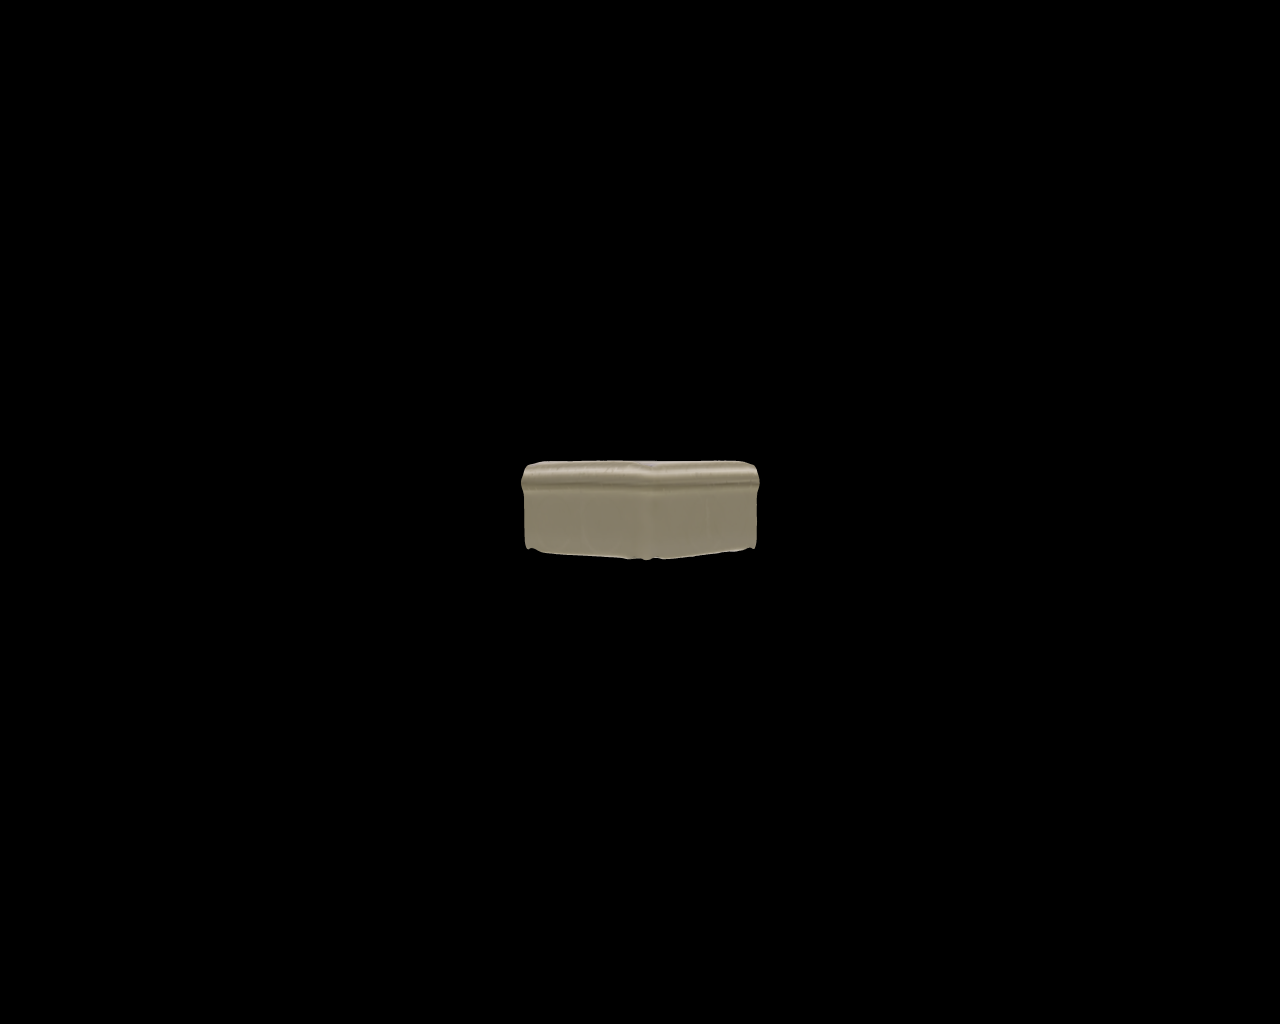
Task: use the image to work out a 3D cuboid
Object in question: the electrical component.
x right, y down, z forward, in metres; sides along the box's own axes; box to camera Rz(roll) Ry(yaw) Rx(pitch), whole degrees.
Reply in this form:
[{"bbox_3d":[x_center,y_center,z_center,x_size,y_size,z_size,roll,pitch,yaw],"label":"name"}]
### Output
[{"bbox_3d":[0.001,-0.003,0.650,0.109,0.056,0.109,2,3,43],"label":"electrical component"}]
